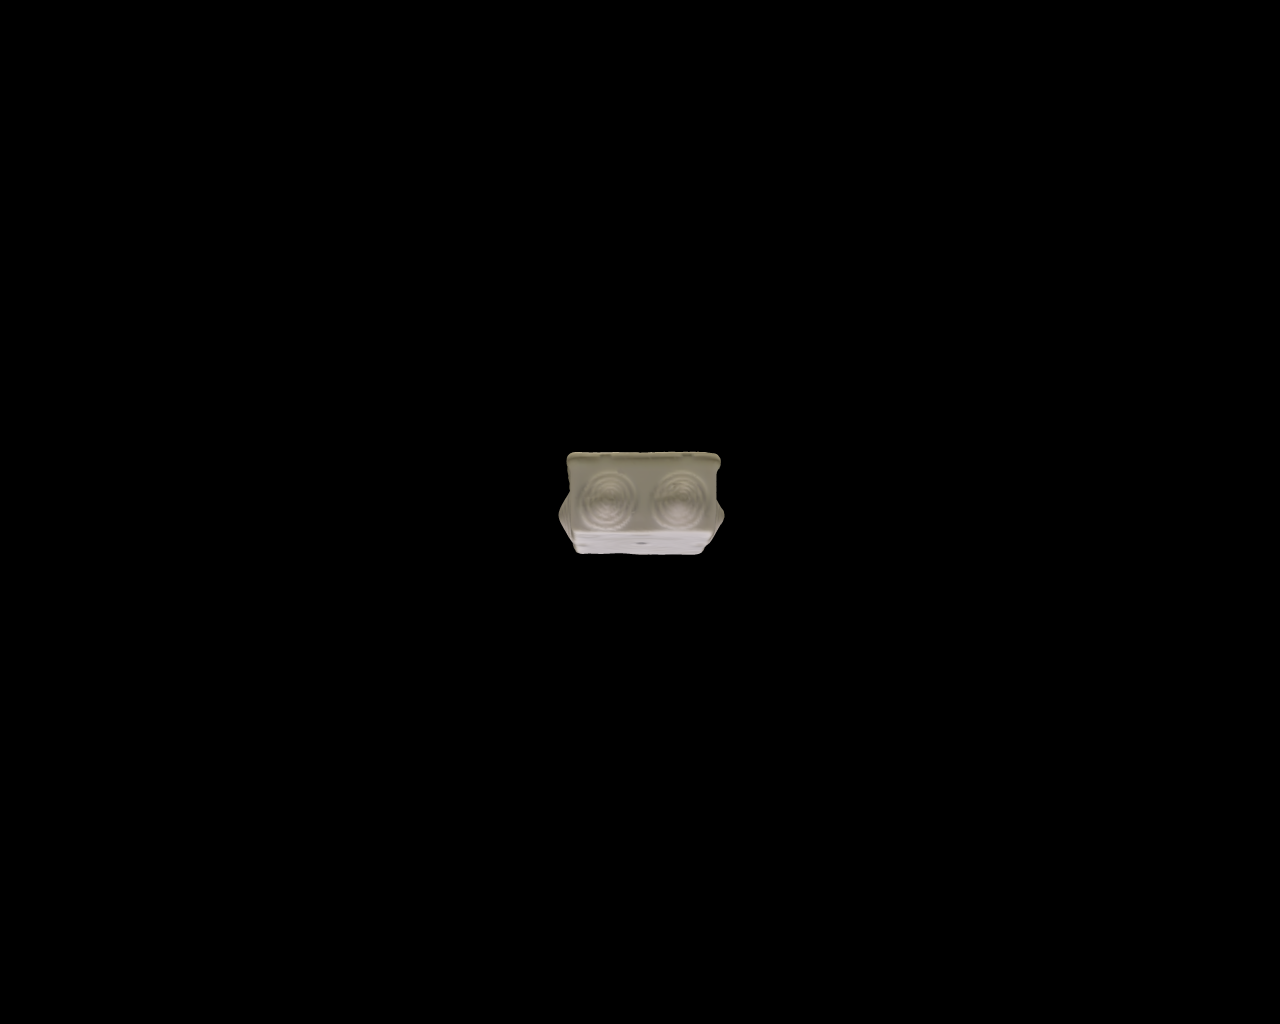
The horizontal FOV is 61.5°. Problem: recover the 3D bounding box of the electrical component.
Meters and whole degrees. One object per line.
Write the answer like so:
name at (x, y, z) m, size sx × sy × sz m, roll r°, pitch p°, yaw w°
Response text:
electrical component at (0.001, -0.003, 0.650) m, size 0.100 × 0.048 × 0.099 m, roll 0°, pitch -11°, yaw -2°
